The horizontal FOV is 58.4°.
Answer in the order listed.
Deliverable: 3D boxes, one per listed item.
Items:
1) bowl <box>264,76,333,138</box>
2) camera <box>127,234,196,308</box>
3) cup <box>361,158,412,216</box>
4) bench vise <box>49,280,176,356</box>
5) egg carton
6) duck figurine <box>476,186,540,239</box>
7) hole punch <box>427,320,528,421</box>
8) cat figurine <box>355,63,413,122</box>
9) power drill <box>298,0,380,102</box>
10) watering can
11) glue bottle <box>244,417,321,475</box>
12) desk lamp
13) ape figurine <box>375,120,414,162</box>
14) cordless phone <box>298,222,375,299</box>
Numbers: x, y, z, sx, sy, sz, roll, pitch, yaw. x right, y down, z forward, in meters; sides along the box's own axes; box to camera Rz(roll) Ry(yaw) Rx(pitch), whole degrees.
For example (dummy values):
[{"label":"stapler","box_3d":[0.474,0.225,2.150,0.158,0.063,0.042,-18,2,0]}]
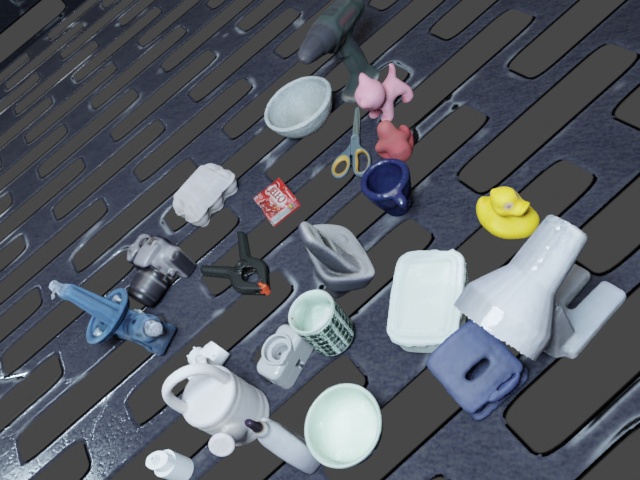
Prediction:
[{"label":"bowl","box_3d":[-0.037,-0.287,1.297,0.167,0.075,0.167,-15,52,20]},{"label":"camera","box_3d":[-0.362,0.063,1.213,0.142,0.101,0.137,15,66,36]},{"label":"cup","box_3d":[0.136,-0.079,1.034,0.091,0.095,0.117,-35,48,4]},{"label":"bench vise","box_3d":[-0.393,0.133,1.099,0.207,0.220,0.121,-11,53,23]},{"label":"egg carton","box_3d":[-0.260,-0.104,1.296,0.107,0.070,0.150,28,74,40]},{"label":"duck figurine","box_3d":[0.299,-0.054,0.929,0.104,0.086,0.077,26,73,40]},{"label":"hole punch","box_3d":[0.221,0.180,0.802,0.109,0.091,0.100,-41,47,-2]},{"label":"cat figurine","box_3d":[0.123,-0.309,1.192,0.067,0.118,0.128,32,77,41]},{"label":"power drill","box_3d":[0.049,-0.404,1.240,0.075,0.209,0.230,8,62,34]},{"label":"watering can","box_3d":[-0.164,0.254,0.899,0.172,0.195,0.101,31,76,41]},{"label":"glue bottle","box_3d":[-0.061,0.288,0.830,0.077,0.174,0.037,27,74,40]},{"label":"desk lamp","box_3d":[0.291,0.075,0.754,0.203,0.214,0.117,-46,48,-7]},{"label":"ape figurine","box_3d":[0.141,-0.199,1.120,0.077,0.092,0.076,-23,49,14]},{"label":"cordless phone","box_3d":[0.009,0.004,0.986,0.094,0.186,0.147,-35,47,3]}]
